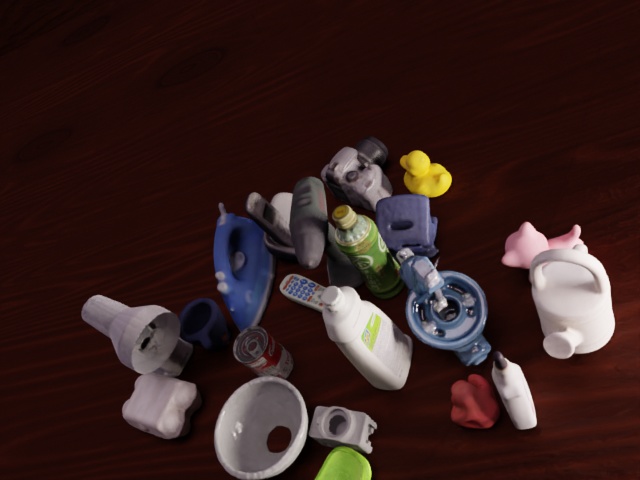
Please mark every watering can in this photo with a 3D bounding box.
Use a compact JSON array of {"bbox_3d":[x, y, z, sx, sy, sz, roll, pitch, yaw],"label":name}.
[{"bbox_3d":[0.345,0.079,0.786,0.100,0.195,0.173,-15,50,20],"label":"watering can"}]

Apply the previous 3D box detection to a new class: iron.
[{"bbox_3d":[-0.169,0.052,1.141,0.118,0.142,0.258,-18,49,17],"label":"iron"}]

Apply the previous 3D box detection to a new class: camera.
[{"bbox_3d":[0.087,-0.149,1.177,0.142,0.101,0.137,26,72,41],"label":"camera"}]

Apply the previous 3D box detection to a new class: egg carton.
[{"bbox_3d":[-0.296,0.308,1.066,0.149,0.070,0.107,3,58,32],"label":"egg carton"}]

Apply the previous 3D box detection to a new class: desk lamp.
[{"bbox_3d":[-0.336,0.186,1.083,0.202,0.214,0.118,14,64,37],"label":"desk lamp"}]

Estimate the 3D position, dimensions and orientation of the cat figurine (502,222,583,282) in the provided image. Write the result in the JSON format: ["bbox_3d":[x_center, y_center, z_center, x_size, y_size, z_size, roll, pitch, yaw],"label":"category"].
[{"bbox_3d":[0.345,0.012,0.891,0.127,0.118,0.067,-20,48,16],"label":"cat figurine"}]

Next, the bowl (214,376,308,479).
[{"bbox_3d":[-0.085,0.314,0.936,0.167,0.075,0.167,-15,50,19],"label":"bowl"}]

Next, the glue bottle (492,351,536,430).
[{"bbox_3d":[0.254,0.191,0.767,0.037,0.174,0.078,-20,48,16],"label":"glue bottle"}]

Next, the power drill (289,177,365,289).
[{"bbox_3d":[0.009,0.004,1.028,0.075,0.209,0.229,-22,48,14],"label":"power drill"}]

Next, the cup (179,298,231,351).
[{"bbox_3d":[-0.209,0.179,1.098,0.091,0.095,0.117,-37,46,0],"label":"cup"}]

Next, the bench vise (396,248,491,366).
[{"bbox_3d":[0.160,0.080,0.875,0.121,0.220,0.206,-47,47,-10],"label":"bench vise"}]

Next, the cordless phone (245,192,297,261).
[{"bbox_3d":[-0.080,-0.055,1.142,0.094,0.186,0.147,-12,51,22],"label":"cordless phone"}]

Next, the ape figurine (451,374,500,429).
[{"bbox_3d":[0.214,0.228,0.818,0.078,0.092,0.076,-42,46,-5],"label":"ape figurine"}]

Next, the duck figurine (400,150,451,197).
[{"bbox_3d":[0.200,-0.135,1.111,0.104,0.086,0.077,25,71,40],"label":"duck figurine"}]

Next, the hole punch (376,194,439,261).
[{"bbox_3d":[0.156,-0.022,1.045,0.108,0.091,0.101,-5,54,27],"label":"hole punch"}]
